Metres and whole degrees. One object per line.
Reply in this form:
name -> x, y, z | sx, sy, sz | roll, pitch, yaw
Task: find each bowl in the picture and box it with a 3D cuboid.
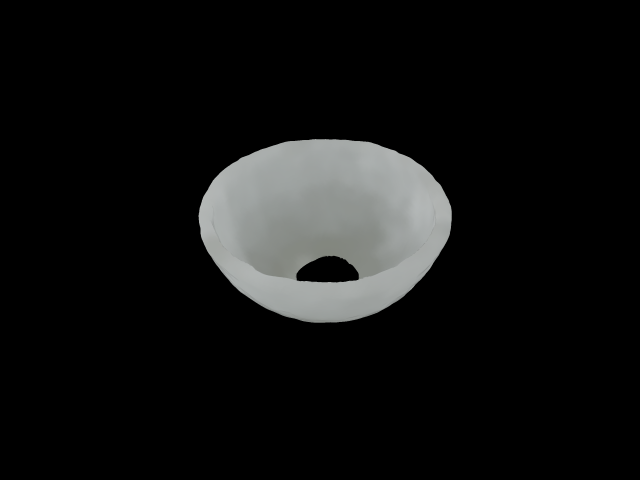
bowl -> 0.004, 0.001, 0.400 | 0.167, 0.075, 0.167 | 0, 41, 0
